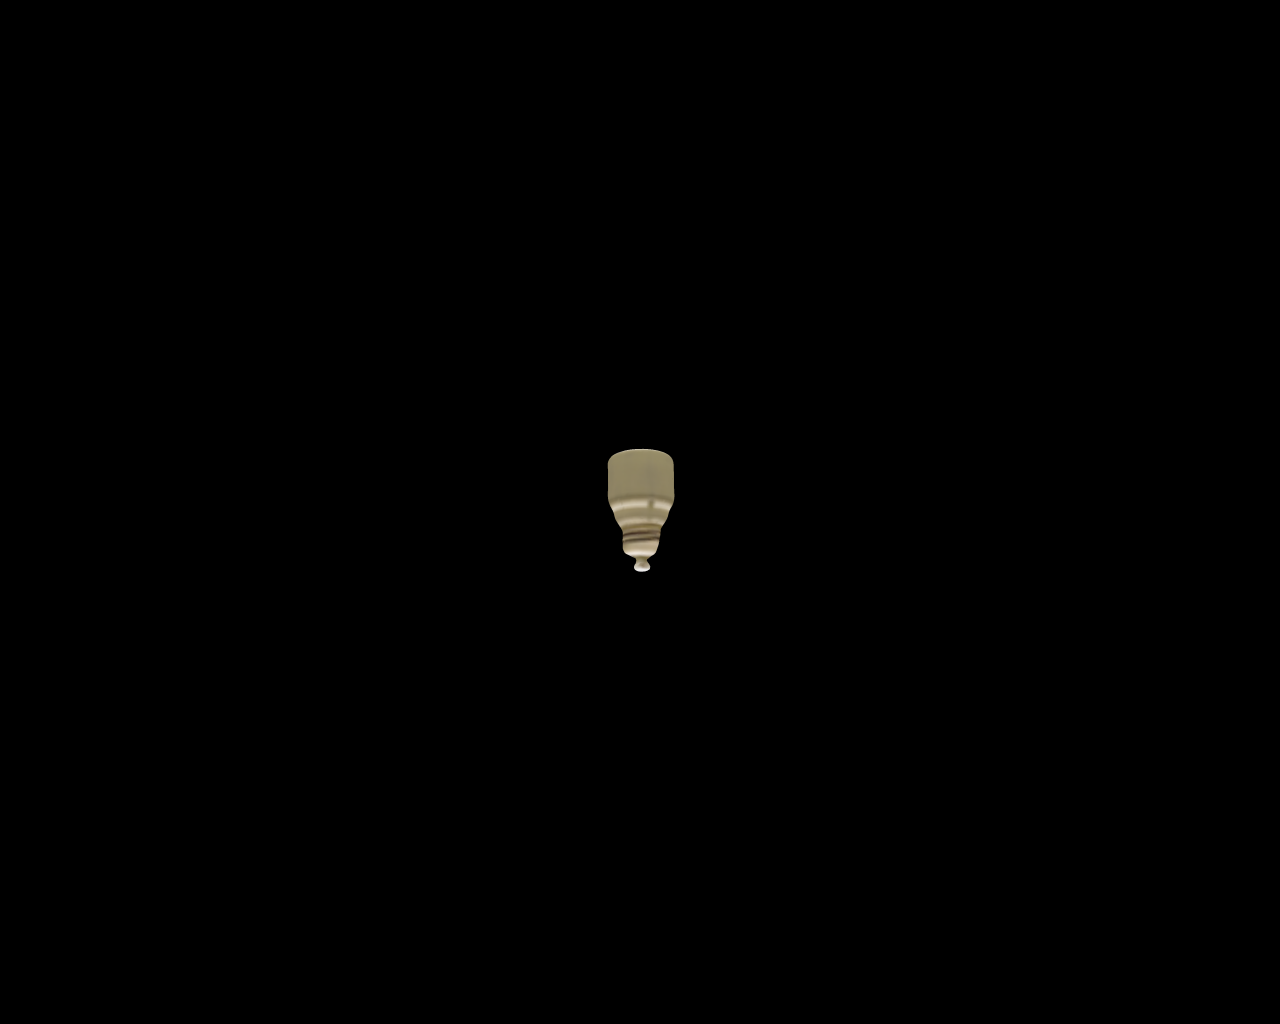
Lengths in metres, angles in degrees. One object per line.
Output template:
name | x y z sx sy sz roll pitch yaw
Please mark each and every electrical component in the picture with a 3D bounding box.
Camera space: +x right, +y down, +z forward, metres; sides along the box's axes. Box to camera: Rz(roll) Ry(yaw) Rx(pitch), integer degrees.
electrical component | 0.001 -0.003 0.650 0.040 0.078 0.040 0 -12 0
